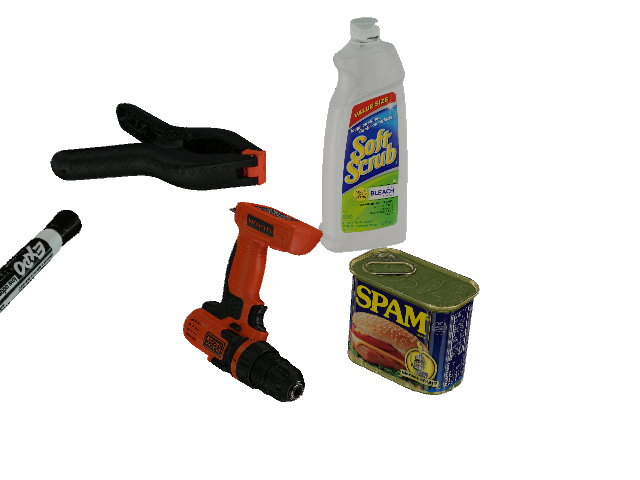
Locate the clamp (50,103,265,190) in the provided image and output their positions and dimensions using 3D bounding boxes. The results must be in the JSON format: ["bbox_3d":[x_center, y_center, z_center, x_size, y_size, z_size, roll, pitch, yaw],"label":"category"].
[{"bbox_3d":[-0.130,-0.069,0.873,0.172,0.039,0.120,14,40,26],"label":"clamp"}]

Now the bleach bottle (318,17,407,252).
[{"bbox_3d":[0.044,-0.115,1.166,0.102,0.251,0.068,-8,25,-9],"label":"bleach bottle"}]

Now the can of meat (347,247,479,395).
[{"bbox_3d":[0.069,0.064,0.840,0.102,0.084,0.057,23,33,34],"label":"can of meat"}]

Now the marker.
[{"bbox_3d":[-0.182,0.015,0.659,0.020,0.020,0.121,0,30,21],"label":"marker"}]

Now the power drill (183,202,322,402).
[{"bbox_3d":[-0.064,0.064,1.167,0.185,0.188,0.057,27,10,39],"label":"power drill"}]
